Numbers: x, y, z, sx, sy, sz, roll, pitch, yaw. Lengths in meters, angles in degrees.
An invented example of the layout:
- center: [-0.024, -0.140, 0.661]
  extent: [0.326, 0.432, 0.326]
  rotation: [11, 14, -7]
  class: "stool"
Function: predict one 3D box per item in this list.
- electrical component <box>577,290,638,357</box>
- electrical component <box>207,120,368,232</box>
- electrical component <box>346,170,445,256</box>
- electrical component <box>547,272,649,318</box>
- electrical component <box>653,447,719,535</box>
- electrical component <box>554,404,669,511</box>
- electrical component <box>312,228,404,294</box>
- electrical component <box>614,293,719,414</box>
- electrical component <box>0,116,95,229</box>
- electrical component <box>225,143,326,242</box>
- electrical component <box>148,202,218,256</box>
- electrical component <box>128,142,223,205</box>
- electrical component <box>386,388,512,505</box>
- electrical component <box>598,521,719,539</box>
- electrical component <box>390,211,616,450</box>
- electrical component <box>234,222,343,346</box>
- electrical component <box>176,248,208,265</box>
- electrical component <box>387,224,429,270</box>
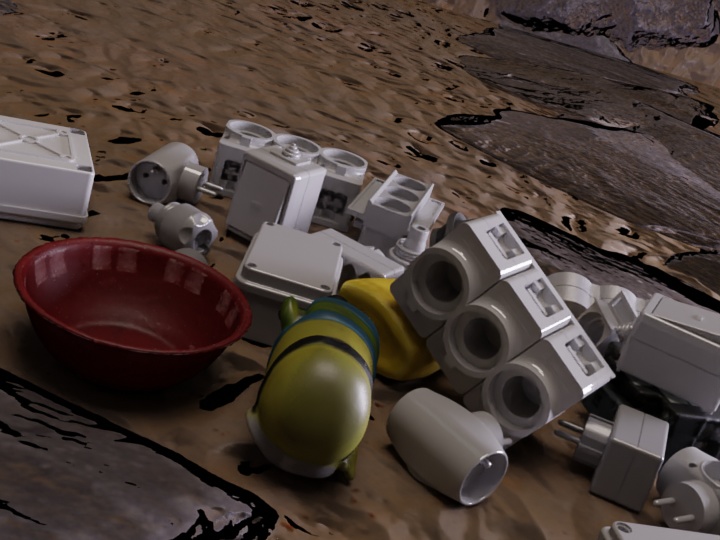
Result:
- center: [0.216, 0.063, 0.932]
  extent: [0.064, 0.081, 0.042]
  rotation: [27, 29, -28]
  class: "electrical component"
- center: [-0.073, -0.103, 1.121]
  extent: [0.150, 0.061, 0.089]
  rotation: [17, 22, -4]
  class: "electrical component"
- center: [0.034, -0.050, 1.078]
  extent: [0.079, 0.063, 0.121]
  rotation: [21, 22, 6]
  class: "electrical component"
- center: [0.230, 0.057, 0.995]
  extent: [0.138, 0.052, 0.073]
  rotation: [17, 47, -2]
  class: "electrical component"
- center: [0.239, 0.165, 0.755]
  extent: [0.079, 0.044, 0.077]
  rotation: [1, 28, -36]
  class: "electrical component"
- center: [0.181, 0.130, 0.791]
  extent: [0.077, 0.047, 0.066]
  rotation: [21, 21, 13]
  class: "electrical component"
- center: [0.000, 0.000, 0.955]
  extent: [0.083, 0.047, 0.076]
  rotation: [28, 25, 24]
  class: "electrical component"
- center: [0.248, 0.057, 0.841]
  extent: [0.096, 0.061, 0.062]
  rotation: [25, 23, 18]
  class: "electrical component"
- center: [-0.291, -0.088, 0.928]
  extent: [0.109, 0.056, 0.108]
  rotation: [8, 24, -23]
  class: "electrical component"
- center: [-0.079, -0.072, 0.998]
  extent: [0.062, 0.096, 0.061]
  rotation: [28, 24, 22]
  class: "electrical component"
- center: [-0.157, -0.038, 0.931]
  extent: [0.062, 0.043, 0.043]
  rotation: [30, 25, 30]
  class: "electrical component"
- center: [-0.172, -0.088, 1.035]
  extent: [0.079, 0.043, 0.077]
  rotation: [20, 22, 5]
  class: "electrical component"
- center: [0.071, 0.118, 0.738]
  extent: [0.079, 0.044, 0.077]
  rotation: [-3, 30, -42]
  class: "electrical component"
- center: [0.197, 0.204, 0.617]
  extent: [0.109, 0.056, 0.108]
  rotation: [11, 23, -16]
  class: "electrical component"
- center: [0.101, 0.045, 0.793]
  extent: [0.062, 0.089, 0.150]
  rotation: [-17, 70, -52]
  class: "electrical component"
- center: [-0.059, 0.012, 0.869]
  extent: [0.078, 0.057, 0.113]
  rotation: [17, 22, -3]
  class: "electrical component"
- center: [-0.141, 0.007, 0.842]
  extent: [0.044, 0.044, 0.065]
  rotation: [17, 17, -2]
  class: "electrical component"
- center: [0.047, -0.011, 0.997]
  extent: [0.048, 0.062, 0.048]
  rotation: [16, 22, -6]
  class: "electrical component"
